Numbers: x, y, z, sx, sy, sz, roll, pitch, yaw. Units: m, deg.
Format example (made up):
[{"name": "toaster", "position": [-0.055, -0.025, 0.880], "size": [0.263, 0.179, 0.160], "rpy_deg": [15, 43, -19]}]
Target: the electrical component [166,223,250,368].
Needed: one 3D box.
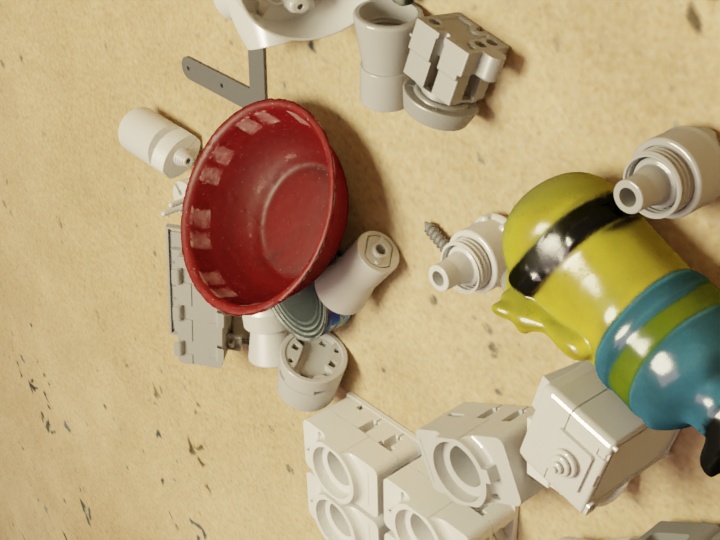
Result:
[{"name": "electrical component", "position": [-0.135, 0.023, 0.953], "size": [0.079, 0.063, 0.121], "rpy_deg": [8, 127, 4]}]

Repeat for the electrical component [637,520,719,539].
[{"name": "electrical component", "position": [0.223, 0.191, 0.591], "size": [0.150, 0.062, 0.089], "rpy_deg": [-15, 98, 55]}]

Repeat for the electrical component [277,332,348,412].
[{"name": "electrical component", "position": [-0.041, 0.083, 0.885], "size": [0.055, 0.055, 0.047], "rpy_deg": [46, 145, 25]}]

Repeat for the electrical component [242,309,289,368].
[{"name": "electrical component", "position": [-0.077, 0.049, 0.918], "size": [0.045, 0.045, 0.055], "rpy_deg": [22, 127, 45]}]

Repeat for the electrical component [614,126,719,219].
[{"name": "electrical component", "position": [0.153, -0.046, 0.538], "size": [0.043, 0.062, 0.043], "rpy_deg": [31, 133, 40]}]

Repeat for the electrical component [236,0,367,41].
[{"name": "electrical component", "position": [-0.038, -0.196, 0.674], "size": [0.064, 0.099, 0.099], "rpy_deg": [49, 143, 33]}]

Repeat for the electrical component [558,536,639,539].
[{"name": "electrical component", "position": [0.159, 0.193, 0.697], "size": [0.065, 0.044, 0.044], "rpy_deg": [-26, 89, 51]}]

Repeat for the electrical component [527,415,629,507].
[{"name": "electrical component", "position": [0.137, 0.117, 0.675], "size": [0.055, 0.048, 0.066], "rpy_deg": [32, 134, 50]}]

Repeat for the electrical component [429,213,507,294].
[{"name": "electrical component", "position": [0.071, -0.005, 0.673], "size": [0.048, 0.062, 0.048], "rpy_deg": [31, 133, 40]}]

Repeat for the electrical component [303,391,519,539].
[{"name": "electrical component", "position": [0.032, 0.191, 0.846], "size": [0.186, 0.060, 0.105], "rpy_deg": [29, 132, 41]}]

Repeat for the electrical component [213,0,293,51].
[{"name": "electrical component", "position": [-0.079, -0.198, 0.769], "size": [0.079, 0.043, 0.077], "rpy_deg": [7, 116, 49]}]

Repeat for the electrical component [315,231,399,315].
[{"name": "electrical component", "position": [0.000, 0.000, 0.791], "size": [0.044, 0.044, 0.065], "rpy_deg": [58, 140, 11]}]

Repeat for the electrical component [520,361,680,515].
[{"name": "electrical component", "position": [0.135, 0.087, 0.613], "size": [0.061, 0.096, 0.061], "rpy_deg": [43, 140, 31]}]

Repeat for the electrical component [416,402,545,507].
[{"name": "electrical component", "position": [0.086, 0.126, 0.739], "size": [0.089, 0.056, 0.050], "rpy_deg": [-5, 106, 54]}]

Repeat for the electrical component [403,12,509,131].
[{"name": "electrical component", "position": [0.053, -0.117, 0.644], "size": [0.066, 0.048, 0.055], "rpy_deg": [42, 132, 30]}]

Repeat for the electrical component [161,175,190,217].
[{"name": "electrical component", "position": [-0.129, -0.061, 0.892], "size": [0.047, 0.077, 0.066], "rpy_deg": [62, 146, 5]}]

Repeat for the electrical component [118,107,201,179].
[{"name": "electrical component", "position": [-0.174, -0.110, 0.952], "size": [0.081, 0.043, 0.043], "rpy_deg": [33, 134, 38]}]

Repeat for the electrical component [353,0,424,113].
[{"name": "electrical component", "position": [0.017, -0.134, 0.685], "size": [0.044, 0.044, 0.065], "rpy_deg": [37, 141, 35]}]
